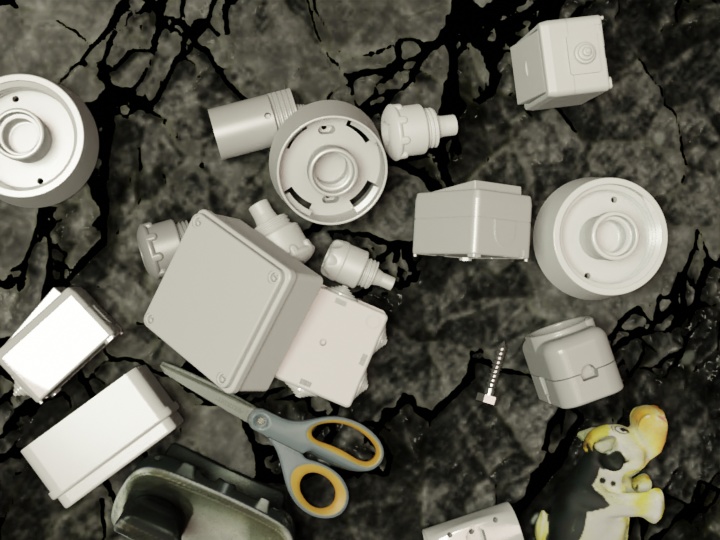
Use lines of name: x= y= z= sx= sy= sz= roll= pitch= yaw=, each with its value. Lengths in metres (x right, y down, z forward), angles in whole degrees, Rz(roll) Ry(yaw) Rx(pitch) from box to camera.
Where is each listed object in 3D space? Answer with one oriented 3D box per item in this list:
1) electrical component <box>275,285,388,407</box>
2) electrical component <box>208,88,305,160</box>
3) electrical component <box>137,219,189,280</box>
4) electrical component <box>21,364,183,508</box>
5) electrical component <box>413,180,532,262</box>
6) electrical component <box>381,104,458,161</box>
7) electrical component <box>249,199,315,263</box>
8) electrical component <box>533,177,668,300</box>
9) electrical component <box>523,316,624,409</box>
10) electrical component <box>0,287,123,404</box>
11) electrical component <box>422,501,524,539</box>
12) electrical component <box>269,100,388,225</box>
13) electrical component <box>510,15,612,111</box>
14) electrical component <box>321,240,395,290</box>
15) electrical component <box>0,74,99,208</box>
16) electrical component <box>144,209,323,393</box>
electrical component: x=-0.032 y=0.059 z=0.895 sx=0.100 sy=0.048 sz=0.099 roll=23 pitch=87 yaw=-5
electrical component: x=-0.082 y=-0.123 z=0.895 sx=0.081 sy=0.043 sz=0.043 roll=-16 pitch=91 yaw=-6
electrical component: x=-0.150 y=-0.022 z=0.887 sx=0.062 sy=0.048 sz=0.048 roll=-17 pitch=91 yaw=-13
electrical component: x=-0.204 y=0.132 z=0.863 sx=0.113 sy=0.078 sz=0.057 roll=-36 pitch=90 yaw=-5
electrical component: x=0.088 y=-0.039 z=0.889 sx=0.062 sy=0.096 sz=0.061 roll=4 pitch=88 yaw=-35
electrical component: x=0.051 y=-0.119 z=0.908 sx=0.062 sy=0.048 sz=0.048 roll=-9 pitch=90 yaw=-12
electrical component: x=-0.070 y=-0.028 z=0.895 sx=0.048 sy=0.048 sz=0.062 roll=-29 pitch=85 yaw=-5
electrical component: x=0.207 y=-0.028 z=0.913 sx=0.108 sy=0.060 sz=0.108 roll=0 pitch=89 yaw=-6
electrical component: x=0.173 y=0.075 z=0.891 sx=0.054 sy=0.095 sz=0.059 roll=-19 pitch=91 yaw=-5
electrical component: x=-0.249 y=0.061 z=0.867 sx=0.096 sy=0.062 sz=0.061 roll=-43 pitch=93 yaw=-4
electrical component: x=0.101 y=0.245 z=0.909 sx=0.077 sy=0.043 sz=0.079 roll=-17 pitch=92 yaw=-6
electrical component: x=-0.025 y=-0.087 z=0.882 sx=0.099 sy=0.064 sz=0.099 roll=-3 pitch=109 yaw=-9
electrical component: x=0.166 y=-0.171 z=0.892 sx=0.061 sy=0.096 sz=0.061 roll=-8 pitch=91 yaw=-5
electrical component: x=0.000 y=0.000 z=0.906 sx=0.061 sy=0.035 sz=0.035 roll=23 pitch=87 yaw=-7
electrical component: x=-0.270 y=-0.106 z=0.867 sx=0.108 sy=0.060 sz=0.108 roll=0 pitch=89 yaw=-5
electrical component: x=-0.102 y=0.025 z=0.851 sx=0.109 sy=0.056 sz=0.108 roll=34 pitch=103 yaw=30
